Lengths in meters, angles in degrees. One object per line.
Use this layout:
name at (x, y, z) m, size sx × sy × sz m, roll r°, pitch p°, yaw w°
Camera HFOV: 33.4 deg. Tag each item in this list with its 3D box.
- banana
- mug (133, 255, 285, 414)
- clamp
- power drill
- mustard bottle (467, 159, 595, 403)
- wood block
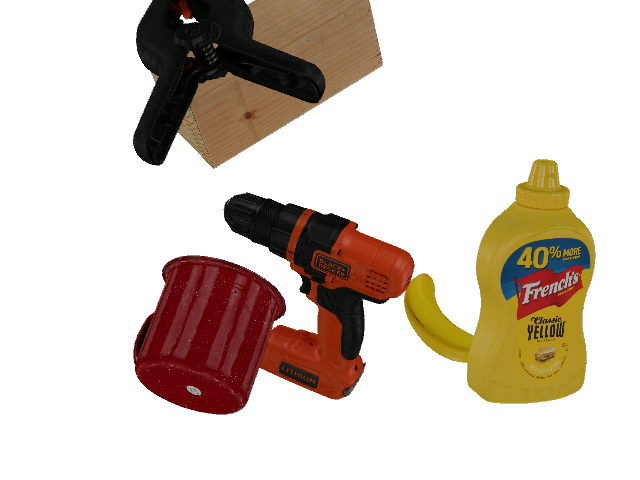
banana at (0.134, 0.090, 1.205) m, size 0.069 × 0.037 × 0.198 m, roll 4°, pitch 23°, yaw -25°
mug at (-0.089, 0.070, 0.754) m, size 0.117 × 0.081 × 0.093 m, roll -7°, pitch -37°, yaw 36°
clamp at (-0.065, -0.121, 0.685) m, size 0.120 × 0.171 × 0.039 m, roll -12°, pitch -42°, yaw -2°
power drill at (-0.014, 0.053, 1.009) m, size 0.184 × 0.188 × 0.057 m, roll 23°, pitch 42°, yaw 14°
mustard bottle at (0.170, 0.031, 0.846) m, size 0.096 × 0.192 × 0.058 m, roll -3°, pitch 17°, yaw -17°
wood block at (-0.051, -0.174, 1.056) m, size 0.206 × 0.091 × 0.090 m, roll -33°, pitch 49°, yaw -14°
